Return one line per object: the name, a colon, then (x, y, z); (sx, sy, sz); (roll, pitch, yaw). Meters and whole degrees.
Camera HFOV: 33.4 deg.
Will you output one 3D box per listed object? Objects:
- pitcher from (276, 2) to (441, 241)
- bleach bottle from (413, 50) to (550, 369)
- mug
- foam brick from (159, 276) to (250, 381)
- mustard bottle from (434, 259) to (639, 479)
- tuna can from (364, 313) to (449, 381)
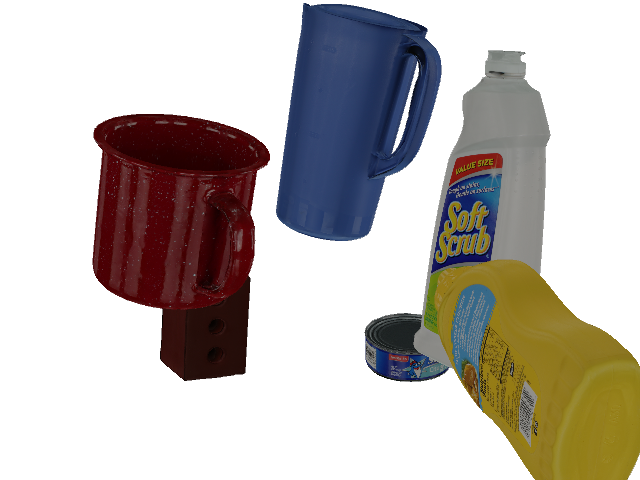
pitcher: (0.033, -0.124, 1.139); (0.145, 0.243, 0.149); (9, 18, -6)
bleach bottle: (0.131, -0.024, 0.846); (0.067, 0.251, 0.103); (-6, 15, -34)
mug: (-0.071, -0.011, 0.568); (0.093, 0.081, 0.117); (-9, 29, -39)
foam brick: (-0.088, 0.059, 0.806); (0.052, 0.078, 0.051); (-3, 13, -28)
mustard bottle: (0.117, 0.066, 0.636); (0.058, 0.096, 0.192); (-8, 27, -17)
tuna can: (0.086, 0.104, 1.039); (0.086, 0.034, 0.086); (-1, 21, 0)
